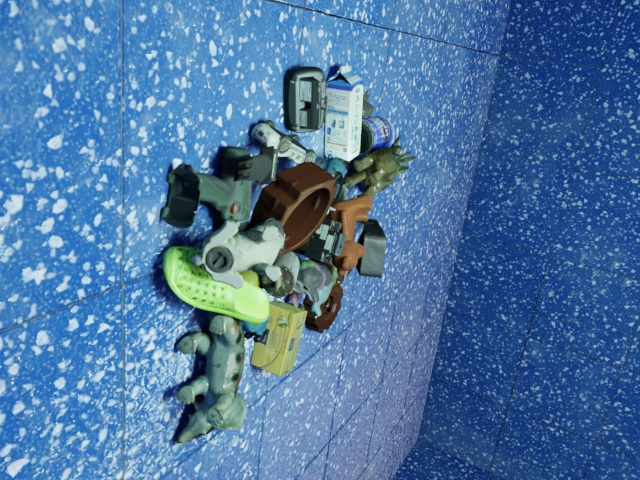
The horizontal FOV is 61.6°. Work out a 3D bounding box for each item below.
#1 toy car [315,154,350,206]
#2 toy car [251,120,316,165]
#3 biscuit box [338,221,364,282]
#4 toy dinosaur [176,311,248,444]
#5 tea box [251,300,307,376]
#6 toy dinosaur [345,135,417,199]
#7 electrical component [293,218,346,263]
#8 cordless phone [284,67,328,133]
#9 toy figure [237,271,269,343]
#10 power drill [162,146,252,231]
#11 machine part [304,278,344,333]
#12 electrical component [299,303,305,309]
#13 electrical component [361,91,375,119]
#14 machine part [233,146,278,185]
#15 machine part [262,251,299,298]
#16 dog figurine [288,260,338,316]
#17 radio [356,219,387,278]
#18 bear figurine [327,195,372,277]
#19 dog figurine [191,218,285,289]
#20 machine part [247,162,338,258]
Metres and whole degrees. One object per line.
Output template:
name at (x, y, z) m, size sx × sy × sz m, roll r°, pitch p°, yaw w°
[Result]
toy car at (0.009, -0.153, 1.352) m, size 0.162 × 0.103 × 0.109 m, roll -57°, pitch 167°, yaw -63°
toy car at (-0.076, -0.207, 1.183) m, size 0.056 × 0.074 × 0.201 m, roll -50°, pitch 157°, yaw 12°
biscuit box at (0.075, 0.028, 1.595) m, size 0.059 × 0.063 × 0.202 m, roll -46°, pitch 156°, yaw -43°
toy dinosaur at (-0.215, 0.255, 1.157) m, size 0.192 × 0.131 × 0.404 m, roll 14°, pitch 85°, yaw -80°
tea box at (-0.106, 0.249, 1.376) m, size 0.068 × 0.098 × 0.169 m, roll 0°, pitch 104°, yaw -64°
toy dinosaur at (0.169, -0.189, 1.546) m, size 0.198 × 0.105 × 0.471 m, roll -33°, pitch 177°, yaw -14°
electrical component at (-0.003, -0.004, 1.385) m, size 0.058 × 0.134 × 0.114 m, roll 8°, pitch 100°, yaw -61°
cordless phone at (-0.013, -0.335, 1.255) m, size 0.184 × 0.089 × 0.146 m, roll -53°, pitch 148°, yaw -57°
toy figure at (-0.162, 0.146, 1.227) m, size 0.089 × 0.082 × 0.179 m, roll -70°, pitch 154°, yaw -52°
power drill at (-0.200, -0.065, 1.024) m, size 0.207 × 0.086 × 0.231 m, roll -6°, pitch 109°, yaw -58°
machine part at (0.011, 0.193, 1.622) m, size 0.179 × 0.056 × 0.179 m, roll -42°, pitch 142°, yaw -46°
electrical component at (-0.075, 0.206, 1.497) m, size 0.094 × 0.021 × 0.063 m, roll 13°, pitch 94°, yaw -64°
electrical component at (0.109, -0.374, 1.467) m, size 0.102 × 0.078 × 0.045 m, roll -31°, pitch 156°, yaw -47°
machine part at (-0.119, -0.142, 1.045) m, size 0.139 × 0.039 × 0.084 m, roll -31°, pitch 136°, yaw -64°
machine part at (-0.089, 0.075, 1.252) m, size 0.243 × 0.079 × 0.079 m, roll -90°, pitch -169°, yaw -79°
dog figurine at (-0.007, 0.085, 1.471) m, size 0.219 × 0.109 × 0.191 m, roll -57°, pitch 147°, yaw -39°
radio at (0.149, 0.018, 1.651) m, size 0.230 × 0.073 × 0.131 m, roll -103°, pitch -161°, yaw -73°
bear figurine at (0.086, -0.008, 1.436) m, size 0.120 × 0.132 × 0.196 m, roll 97°, pitch -17°, yaw -68°
dog figurine at (-0.150, 0.014, 1.033) m, size 0.191 × 0.172 × 0.121 m, roll -128°, pitch -136°, yaw -79°
machine part at (-0.063, -0.069, 1.217) m, size 0.201 × 0.087 × 0.200 m, roll -26°, pitch 149°, yaw -48°
